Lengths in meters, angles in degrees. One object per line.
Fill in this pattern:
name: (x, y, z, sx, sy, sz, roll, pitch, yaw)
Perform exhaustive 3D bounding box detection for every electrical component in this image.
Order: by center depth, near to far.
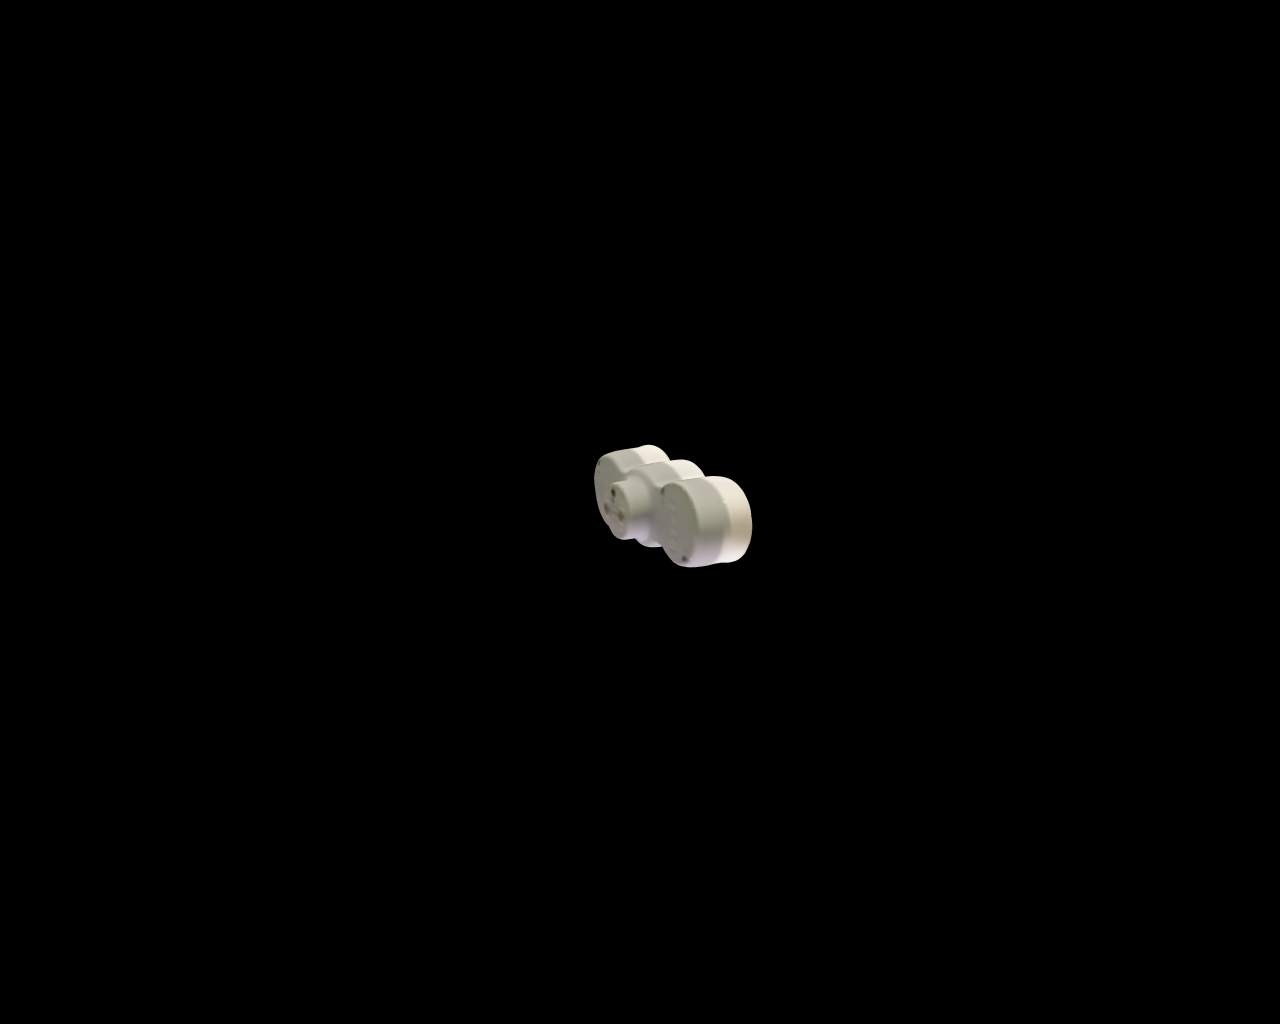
electrical component: (0.001, -0.003, 0.650, 0.074, 0.052, 0.138, -8, 18, -26)
